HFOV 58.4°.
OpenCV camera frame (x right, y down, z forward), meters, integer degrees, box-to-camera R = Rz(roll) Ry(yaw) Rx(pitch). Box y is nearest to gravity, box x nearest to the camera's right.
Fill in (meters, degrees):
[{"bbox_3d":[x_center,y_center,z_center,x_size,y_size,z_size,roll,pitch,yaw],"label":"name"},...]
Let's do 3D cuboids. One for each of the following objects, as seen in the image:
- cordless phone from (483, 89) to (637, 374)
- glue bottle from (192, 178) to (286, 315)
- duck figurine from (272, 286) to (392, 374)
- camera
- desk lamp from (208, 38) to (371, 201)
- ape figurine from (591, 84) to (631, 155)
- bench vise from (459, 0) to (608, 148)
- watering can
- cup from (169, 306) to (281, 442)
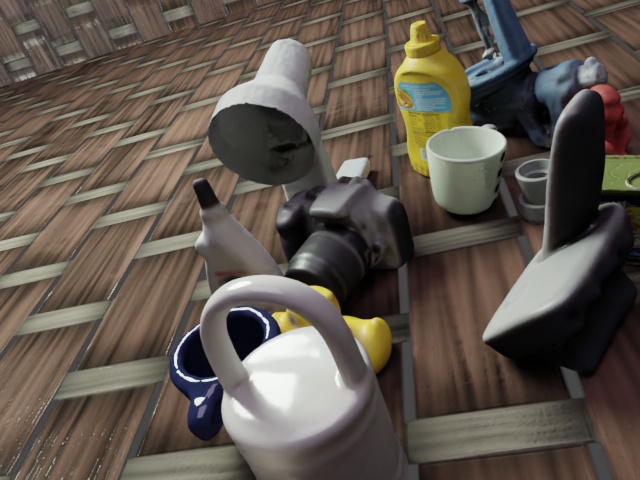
[{"bbox_3d":[0.178,-0.007,0.435,0.093,0.185,0.148,10,42,39],"label":"cordless phone"},{"bbox_3d":[-0.086,0.014,0.562,0.078,0.173,0.037,-9,33,18],"label":"glue bottle"},{"bbox_3d":[0.006,0.078,0.497,0.104,0.086,0.077,-11,33,14],"label":"duck figurine"},{"bbox_3d":[0.005,0.002,0.599,0.142,0.101,0.137,5,40,35],"label":"camera"},{"bbox_3d":[-0.031,-0.121,0.699,0.117,0.214,0.203,-6,34,22],"label":"desk lamp"},{"bbox_3d":[0.311,-0.126,0.632,0.078,0.092,0.076,-31,33,-17],"label":"ape figurine"},{"bbox_3d":[0.246,-0.233,0.710,0.206,0.220,0.122,2,38,32],"label":"bench vise"},{"bbox_3d":[-0.010,0.106,0.359,0.101,0.194,0.172,-18,32,3],"label":"watering can"},{"bbox_3d":[-0.064,0.124,0.457,0.091,0.095,0.118,-9,33,17],"label":"cup"}]
